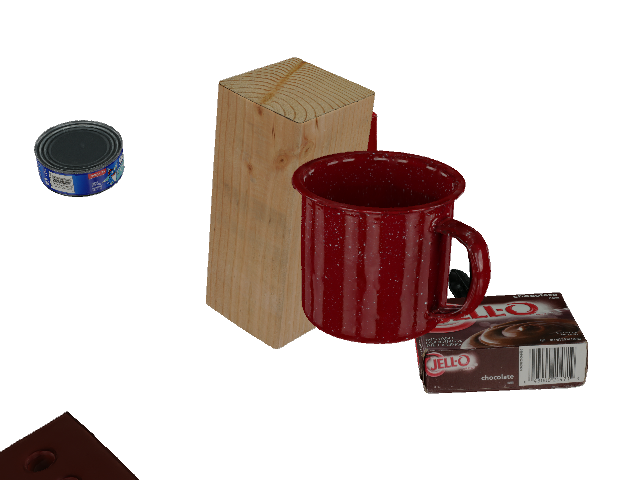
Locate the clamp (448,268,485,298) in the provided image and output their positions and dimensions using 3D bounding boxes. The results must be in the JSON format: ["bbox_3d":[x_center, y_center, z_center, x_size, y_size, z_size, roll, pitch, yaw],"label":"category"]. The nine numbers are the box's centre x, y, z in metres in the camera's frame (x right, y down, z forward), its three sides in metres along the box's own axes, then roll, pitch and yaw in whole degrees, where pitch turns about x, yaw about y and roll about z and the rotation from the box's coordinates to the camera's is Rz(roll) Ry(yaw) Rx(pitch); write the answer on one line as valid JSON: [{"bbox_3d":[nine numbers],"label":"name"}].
[{"bbox_3d":[0.157,0.074,1.030,0.172,0.039,0.120,24,36,29],"label":"clamp"}]

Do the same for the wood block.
[{"bbox_3d":[-0.029,-0.030,0.867,0.090,0.206,0.090,30,38,33],"label":"wood block"}]

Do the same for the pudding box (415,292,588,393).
[{"bbox_3d":[0.124,0.071,0.757,0.113,0.039,0.090,-1,20,1],"label":"pudding box"}]

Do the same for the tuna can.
[{"bbox_3d":[-0.238,-0.081,1.059,0.086,0.034,0.086,1,42,-1],"label":"tuna can"}]

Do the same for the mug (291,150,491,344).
[{"bbox_3d":[0.040,0.007,0.578,0.117,0.081,0.093,17,28,33],"label":"mug"}]

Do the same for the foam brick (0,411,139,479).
[{"bbox_3d":[-0.111,0.127,0.483,0.052,0.051,0.078,-31,44,-32],"label":"foam brick"}]

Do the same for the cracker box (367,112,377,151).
[{"bbox_3d":[0.008,-0.077,1.166,0.072,0.164,0.214,-5,18,-8],"label":"cracker box"}]
